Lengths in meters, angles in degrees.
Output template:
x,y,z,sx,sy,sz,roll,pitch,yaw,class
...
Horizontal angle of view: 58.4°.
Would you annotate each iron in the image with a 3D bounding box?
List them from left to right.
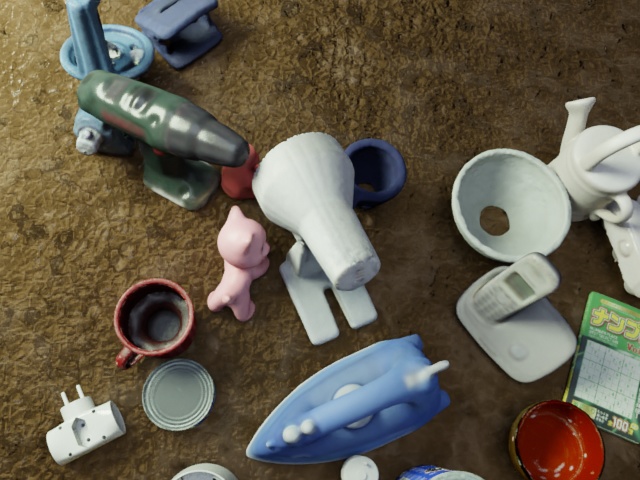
x,y,z,sx,sy,sz,roll,pitch,yaw,class
0.033,0.198,0.670,0.258,0.141,0.118,-22,75,-12,iron

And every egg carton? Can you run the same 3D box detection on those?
x,y,z,sx,sy,sz,roll,pitch,yaw,class
0.465,0.007,0.812,0.107,0.069,0.150,-10,73,-8,egg carton

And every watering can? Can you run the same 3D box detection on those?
x,y,z,sx,sy,sz,roll,pitch,yaw,class
0.378,-0.110,0.777,0.101,0.194,0.172,-37,78,-15,watering can

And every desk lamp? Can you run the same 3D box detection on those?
x,y,z,sx,sy,sz,roll,pitch,yaw,class
0.006,0.002,0.695,0.118,0.213,0.203,-23,75,-12,desk lamp

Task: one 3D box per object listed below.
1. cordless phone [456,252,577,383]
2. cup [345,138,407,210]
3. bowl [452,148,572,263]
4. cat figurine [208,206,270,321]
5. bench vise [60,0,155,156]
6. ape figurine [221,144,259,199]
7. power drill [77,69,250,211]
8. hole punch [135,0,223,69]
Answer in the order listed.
x,y,z,sx,sy,sz,roll,pitch,yaw,class
0.259,0.093,0.703,0.094,0.185,0.147,-40,79,-16,cordless phone
0.059,-0.069,0.787,0.091,0.095,0.118,32,72,6,cup
0.258,-0.038,0.805,0.167,0.075,0.167,2,71,-5,bowl
-0.103,0.028,0.728,0.067,0.118,0.128,14,71,0,cat figurine
-0.275,-0.222,0.742,0.121,0.220,0.207,-11,73,-8,bench vise
-0.103,-0.100,0.784,0.076,0.092,0.077,-32,77,-14,ape figurine
-0.184,-0.118,0.721,0.229,0.208,0.076,28,71,5,power drill
-0.214,-0.330,0.852,0.109,0.091,0.101,-43,80,-16,hole punch
